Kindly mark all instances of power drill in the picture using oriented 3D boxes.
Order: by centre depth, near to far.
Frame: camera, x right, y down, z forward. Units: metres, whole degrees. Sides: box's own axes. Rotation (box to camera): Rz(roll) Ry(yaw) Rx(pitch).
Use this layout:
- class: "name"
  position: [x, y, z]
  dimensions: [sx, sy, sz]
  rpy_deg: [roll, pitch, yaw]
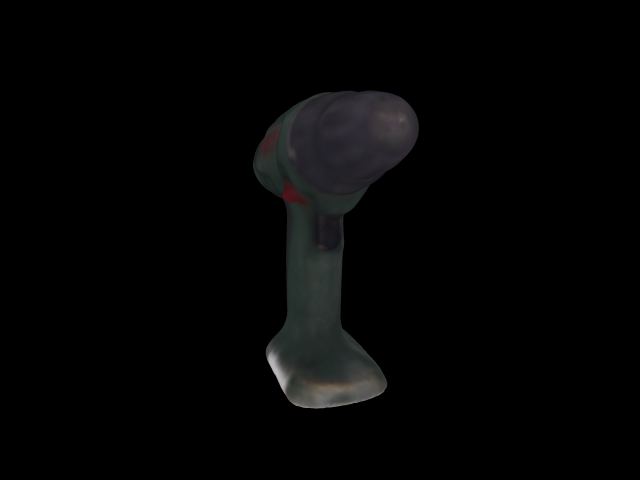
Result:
- class: "power drill"
  position: [0.004, 0.001, 0.400]
  dimensions: [0.076, 0.208, 0.229]
  rpy_deg: [-6, 17, -18]
